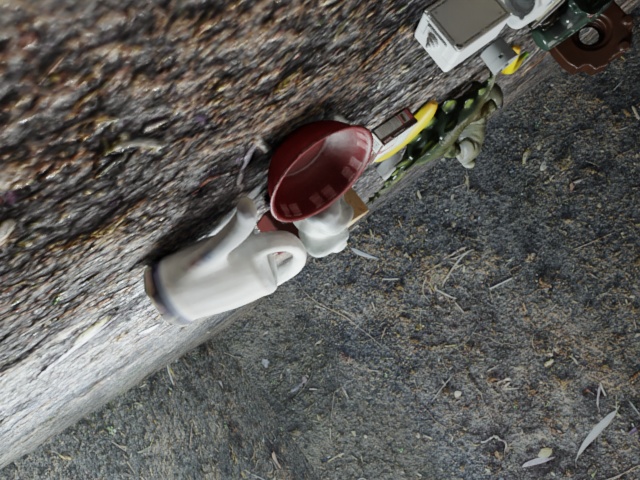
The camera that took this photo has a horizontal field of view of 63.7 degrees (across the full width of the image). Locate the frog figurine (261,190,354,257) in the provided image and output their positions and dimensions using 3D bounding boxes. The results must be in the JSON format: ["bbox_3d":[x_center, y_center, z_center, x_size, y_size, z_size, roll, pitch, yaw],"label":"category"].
[{"bbox_3d":[0.002,-0.040,0.798,0.138,0.157,0.124,9,-110,51],"label":"frog figurine"}]

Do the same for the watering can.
[{"bbox_3d":[-0.136,0.032,0.702,0.224,0.105,0.343,-20,162,2],"label":"watering can"}]
